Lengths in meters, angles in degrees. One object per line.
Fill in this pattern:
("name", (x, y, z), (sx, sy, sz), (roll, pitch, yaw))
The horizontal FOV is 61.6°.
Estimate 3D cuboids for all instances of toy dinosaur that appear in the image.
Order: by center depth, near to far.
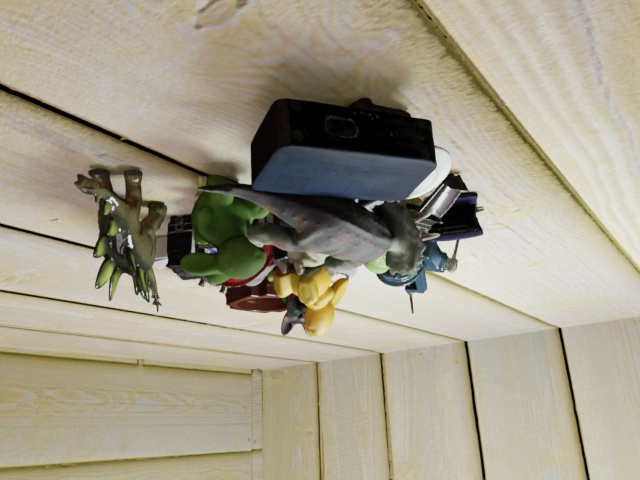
("toy dinosaur", (0.029, -0.021, 0.823), (0.192, 0.131, 0.404), (-10, 164, 40))
("toy dinosaur", (-0.353, 0.014, 0.998), (0.105, 0.198, 0.471), (1, 159, 1))

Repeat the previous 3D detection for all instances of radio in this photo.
("radio", (0.031, -0.113, 0.711), (0.229, 0.073, 0.131), (2, 159, -19))

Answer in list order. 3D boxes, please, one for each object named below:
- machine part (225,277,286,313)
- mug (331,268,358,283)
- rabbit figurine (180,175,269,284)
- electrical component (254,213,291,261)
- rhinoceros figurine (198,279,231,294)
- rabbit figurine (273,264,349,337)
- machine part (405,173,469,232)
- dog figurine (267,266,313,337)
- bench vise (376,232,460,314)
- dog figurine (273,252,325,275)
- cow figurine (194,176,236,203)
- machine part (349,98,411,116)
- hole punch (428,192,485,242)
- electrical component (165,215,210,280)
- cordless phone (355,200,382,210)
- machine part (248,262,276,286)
("machine part", (-0.157, 0.148, 1.559), (0.201, 0.087, 0.201), (15, 153, -37))
("mug", (0.035, 0.052, 1.298), (0.107, 0.109, 0.081), (12, 167, -4))
("rabbit figurine", (-0.155, 0.001, 0.873), (0.159, 0.170, 0.121), (-43, 138, 12))
("electrical component", (-0.091, -0.022, 1.046), (0.075, 0.119, 0.047), (-14, 157, 34))
("rhinoceros figurine", (-0.242, 0.066, 1.285), (0.073, 0.112, 0.190), (17, 167, -13))
("rabbit figurine", (-0.013, 0.127, 1.205), (0.122, 0.173, 0.162), (-2, -159, 33))
("machine part", (0.216, -0.068, 1.014), (0.084, 0.039, 0.139), (20, 133, -23))
("dog figurine", (-0.066, 0.139, 1.350), (0.108, 0.219, 0.191), (12, 155, -26))
("bench vise", (0.229, 0.069, 1.307), (0.224, 0.129, 0.240), (-1, 144, 17))
("dog figurine", (-0.001, 0.000, 1.176), (0.190, 0.121, 0.173), (-11, -157, -33))
("cow figurine", (-0.188, -0.052, 1.009), (0.098, 0.068, 0.167), (-3, 152, -20))
("machine part", (0.061, -0.145, 0.818), (0.179, 0.056, 0.179), (-3, 161, -1))
("hole punch", (0.276, -0.034, 1.110), (0.142, 0.092, 0.115), (-11, 162, 11))
("electrical component", (-0.280, 0.022, 1.150), (0.058, 0.115, 0.134), (-3, 158, 7))
("cordless phone", (0.106, -0.063, 1.035), (0.184, 0.089, 0.146), (-23, 155, 2))
("machine part", (-0.153, 0.056, 1.316), (0.079, 0.079, 0.243), (4, 159, -18))
